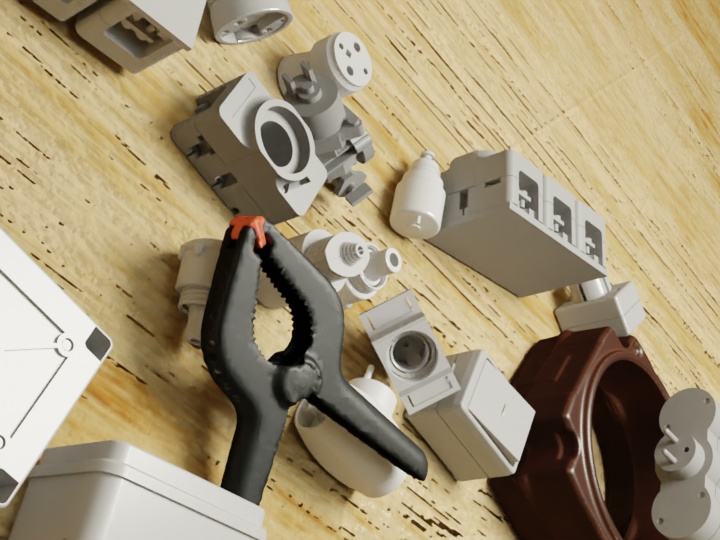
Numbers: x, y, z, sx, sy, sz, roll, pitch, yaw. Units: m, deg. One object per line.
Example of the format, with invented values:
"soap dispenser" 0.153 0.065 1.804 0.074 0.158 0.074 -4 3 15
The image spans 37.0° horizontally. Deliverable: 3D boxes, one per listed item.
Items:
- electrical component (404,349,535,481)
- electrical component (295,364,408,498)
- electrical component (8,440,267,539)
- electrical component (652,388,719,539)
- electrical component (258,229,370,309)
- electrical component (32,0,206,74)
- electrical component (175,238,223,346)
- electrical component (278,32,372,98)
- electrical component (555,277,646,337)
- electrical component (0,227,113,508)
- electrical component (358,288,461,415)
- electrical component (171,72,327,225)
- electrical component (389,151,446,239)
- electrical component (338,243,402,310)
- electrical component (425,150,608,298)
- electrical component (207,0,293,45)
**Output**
"electrical component" 0.084 0.106 0.818 0.096 0.061 0.061 52 43 -25
"electrical component" 0.002 0.101 0.734 0.077 0.043 0.079 49 44 -27
"electrical component" -0.113 0.135 0.555 0.113 0.078 0.057 36 54 -37
"electrical component" 0.270 0.159 0.896 0.074 0.052 0.138 41 49 -34
"electrical component" -0.030 -0.003 0.703 0.043 0.081 0.043 21 61 -45
"electrical component" -0.142 -0.227 0.664 0.105 0.060 0.186 35 52 -38
"electrical component" -0.091 0.015 0.653 0.048 0.048 0.062 30 62 -41
"electrical component" -0.025 -0.143 0.779 0.045 0.055 0.045 21 61 -45
"electrical component" 0.219 0.024 1.007 0.047 0.066 0.076 -31 101 -51
"electrical component" -0.191 0.042 0.510 0.108 0.056 0.108 51 44 -26
"electrical component" 0.034 0.056 0.770 0.081 0.042 0.064 64 -1 -9
"electrical component" -0.068 -0.077 0.703 0.089 0.056 0.050 52 43 -25
"electrical component" 0.048 -0.061 0.851 0.040 0.040 0.078 39 49 -36
"electrical component" 0.000 0.000 0.753 0.048 0.062 0.048 21 61 -45
"electrical component" 0.132 -0.039 0.905 0.150 0.089 0.061 28 56 -42
"electrical component" -0.078 -0.187 0.732 0.055 0.055 0.047 -9 80 -52
